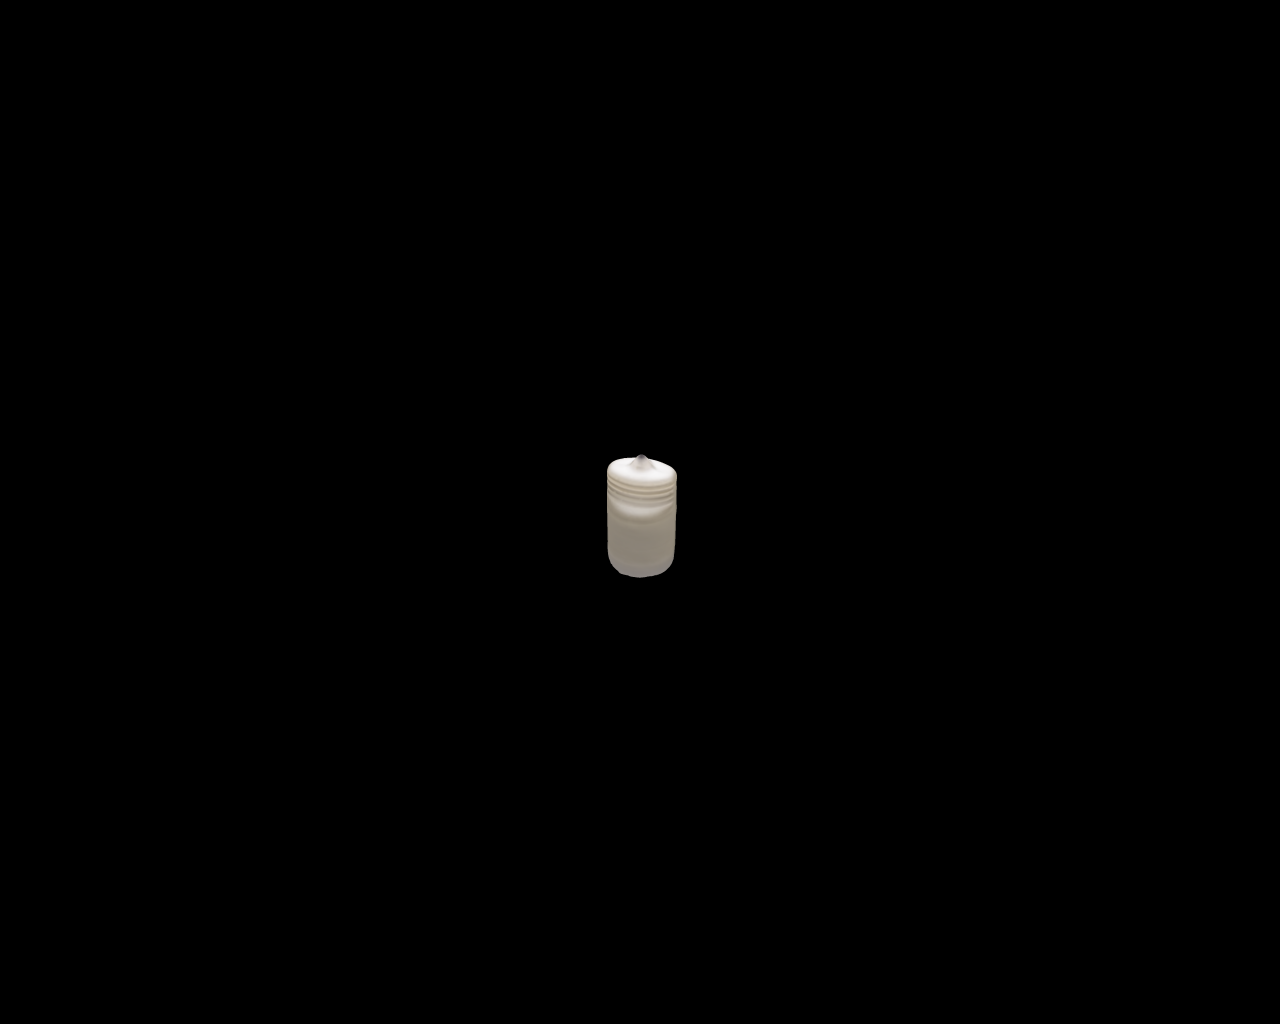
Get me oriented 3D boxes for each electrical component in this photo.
[{"bbox_3d":[0.001,-0.003,0.650,0.043,0.080,0.043,0,39,0],"label":"electrical component"}]
